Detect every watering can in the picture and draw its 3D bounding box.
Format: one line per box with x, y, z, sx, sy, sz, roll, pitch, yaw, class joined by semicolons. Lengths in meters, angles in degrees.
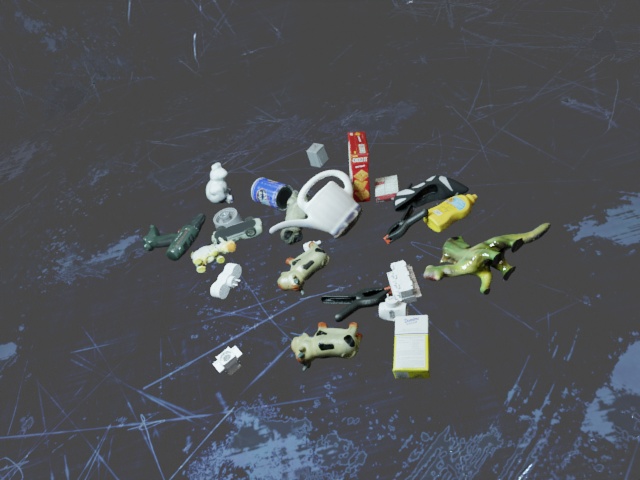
0.005;-0.091;1.799;0.225;0.102;0.352;41;72;4;watering can

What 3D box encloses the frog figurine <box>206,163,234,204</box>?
-0.433;-0.235;2.150;0.122;0.156;0.141;-12;40;11;frog figurine

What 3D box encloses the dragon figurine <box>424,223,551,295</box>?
0.477;0.027;1.552;0.415;0.120;0.245;-30;32;-26;dragon figurine
